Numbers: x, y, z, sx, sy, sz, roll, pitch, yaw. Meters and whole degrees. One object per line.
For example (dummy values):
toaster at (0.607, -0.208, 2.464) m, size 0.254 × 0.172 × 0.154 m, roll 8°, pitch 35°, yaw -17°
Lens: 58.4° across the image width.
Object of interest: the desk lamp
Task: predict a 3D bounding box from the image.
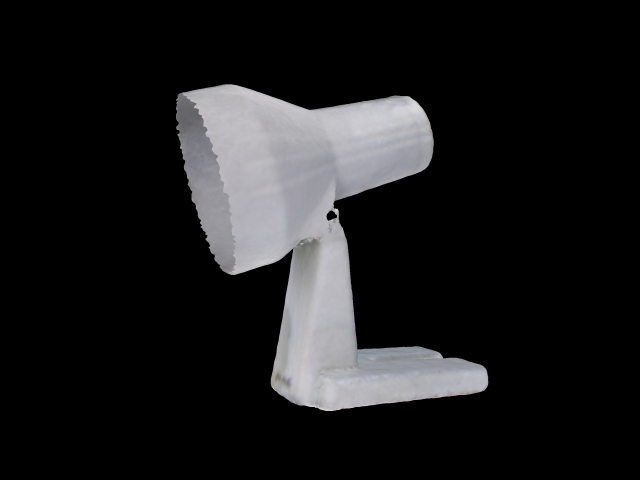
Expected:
desk lamp at (0.004, 0.001, 0.400) m, size 0.204 × 0.213 × 0.117 m, roll 0°, pitch 0°, yaw -21°
